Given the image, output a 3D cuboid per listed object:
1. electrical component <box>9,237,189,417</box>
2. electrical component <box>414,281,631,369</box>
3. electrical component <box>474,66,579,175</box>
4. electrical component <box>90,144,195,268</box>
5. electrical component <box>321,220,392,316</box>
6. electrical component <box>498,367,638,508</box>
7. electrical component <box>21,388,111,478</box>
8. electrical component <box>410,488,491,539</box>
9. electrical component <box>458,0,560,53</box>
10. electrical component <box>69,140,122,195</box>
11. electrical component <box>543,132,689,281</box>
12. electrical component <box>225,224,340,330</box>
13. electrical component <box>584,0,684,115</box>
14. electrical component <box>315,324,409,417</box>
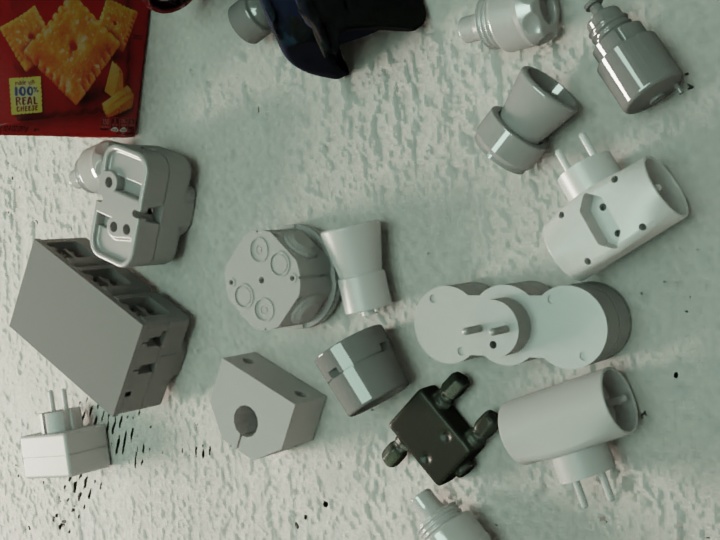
[{"bbox_3d":[-0.223,0.045,0.925,0.150,0.062,0.089,33,112,30],"label":"electrical component"},{"bbox_3d":[0.093,0.035,0.686,0.138,0.074,0.052,-1,93,36],"label":"electrical component"},{"bbox_3d":[0.105,-0.095,0.685,0.045,0.045,0.055,49,120,23],"label":"electrical component"},{"bbox_3d":[-0.177,-0.053,0.885,0.054,0.059,0.095,22,106,33],"label":"electrical component"},{"bbox_3d":[0.000,0.000,0.772,0.044,0.044,0.065,-12,91,36],"label":"electrical component"},{"bbox_3d":[0.137,0.110,0.678,0.077,0.044,0.079,-25,79,35],"label":"electrical component"},{"bbox_3d":[-0.270,0.146,0.976,0.066,0.047,0.076,-10,88,36],"label":"electrical component"},{"bbox_3d":[0.060,0.180,0.741,0.062,0.043,0.043,51,120,23],"label":"electrical component"},{"bbox_3d":[0.093,-0.161,0.689,0.062,0.043,0.043,-7,89,38],"label":"electrical component"},{"bbox_3d":[-0.226,-0.086,0.929,0.062,0.043,0.043,-14,85,38],"label":"electrical component"},{"bbox_3d":[0.147,-0.046,0.659,0.077,0.043,0.079,-36,73,33],"label":"electrical component"},{"bbox_3d":[-0.058,0.006,0.807,0.080,0.051,0.080,3,96,36],"label":"electrical component"},{"bbox_3d":[0.160,-0.130,0.645,0.040,0.040,0.078,-39,71,32],"label":"electrical component"},{"bbox_3d":[0.003,0.073,0.768,0.055,0.055,0.047,-37,76,32],"label":"electrical component"}]
